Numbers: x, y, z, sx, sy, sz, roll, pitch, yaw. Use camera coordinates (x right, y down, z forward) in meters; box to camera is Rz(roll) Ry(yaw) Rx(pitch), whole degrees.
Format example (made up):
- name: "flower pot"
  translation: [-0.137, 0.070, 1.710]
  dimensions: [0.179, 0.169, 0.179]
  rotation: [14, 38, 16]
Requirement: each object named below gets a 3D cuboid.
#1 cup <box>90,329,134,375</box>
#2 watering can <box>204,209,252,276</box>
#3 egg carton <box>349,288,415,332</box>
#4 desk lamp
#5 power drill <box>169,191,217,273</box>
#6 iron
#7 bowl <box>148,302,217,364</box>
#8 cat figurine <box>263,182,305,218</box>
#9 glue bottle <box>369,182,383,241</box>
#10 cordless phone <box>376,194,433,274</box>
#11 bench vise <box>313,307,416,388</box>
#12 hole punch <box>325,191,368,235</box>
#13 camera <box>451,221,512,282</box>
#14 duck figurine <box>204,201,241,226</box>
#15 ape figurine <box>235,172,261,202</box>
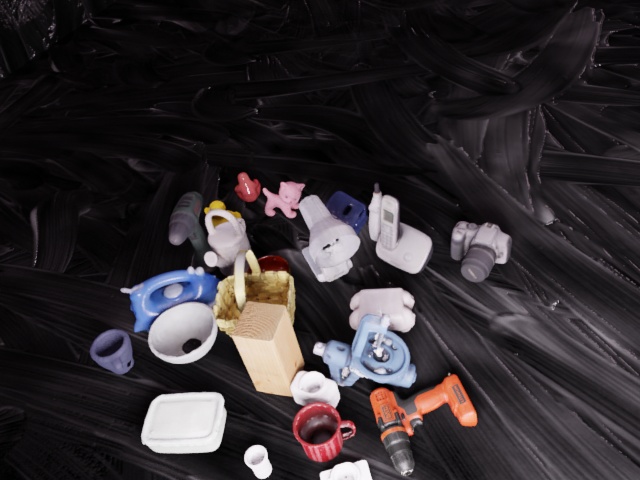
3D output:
- name: "cup"
  translation: [-0.467, 0.276, 1.329]
  dimensions: [0.092, 0.095, 0.117]
  rotation: [-30, 46, -17]
- name: "watering can"
  translation: [-0.240, 0.003, 1.487]
  dimensions: [0.101, 0.194, 0.172]
  rotation: [-9, 43, 5]
- name: "egg carton"
  translation: [0.143, 0.166, 1.317]
  dimensions: [0.150, 0.069, 0.107]
  rotation: [-4, 44, 9]
- name: "desk lamp"
  translation: [0.013, 0.005, 1.410]
  dimensions: [0.118, 0.214, 0.202]
  rotation: [-24, 44, -11]
- name: "power drill"
  translation: [-0.334, -0.010, 1.512]
  dimensions: [0.075, 0.209, 0.229]
  rotation: [-9, 43, 4]
- name: "iron"
  translation: [-0.357, 0.126, 1.425]
  dimensions: [0.258, 0.142, 0.118]
  rotation: [-22, 44, -10]
- name: "bowl"
  translation: [-0.313, 0.232, 1.354]
  dimensions: [0.167, 0.075, 0.167]
  rotation: [-7, 43, 7]
- name: "cat figurine"
  translation: [-0.104, -0.128, 1.647]
  dimensions: [0.127, 0.118, 0.067]
  rotation: [4, 46, 18]
- name: "glue bottle"
  translation: [0.154, -0.080, 1.494]
  dimensions: [0.037, 0.173, 0.078]
  rotation: [22, 53, 32]
- name: "cordless phone"
  translation: [0.205, -0.017, 1.409]
  dimensions: [0.147, 0.185, 0.094]
  rotation: [25, 55, 33]
- name: "bench vise"
  translation: [0.085, 0.227, 1.157]
  dimensions: [0.207, 0.220, 0.121]
  rotation: [-9, 43, 4]
- name: "hole punch"
  translation: [0.071, -0.072, 1.566]
  dimensions: [0.100, 0.091, 0.109]
  rotation: [13, 49, 25]
- name: "camera"
  translation: [0.376, 0.025, 1.385]
  dimensions: [0.142, 0.101, 0.137]
  rotation: [16, 50, 28]
- name: "duck figurine"
  translation: [-0.285, -0.076, 1.658]
  dimensions: [0.104, 0.086, 0.077]
  rotation: [-3, 44, 10]
- name: "ape figurine"
  translation: [-0.223, -0.167, 1.734]
  dimensions: [0.077, 0.092, 0.076]
  rotation: [-11, 43, 3]
